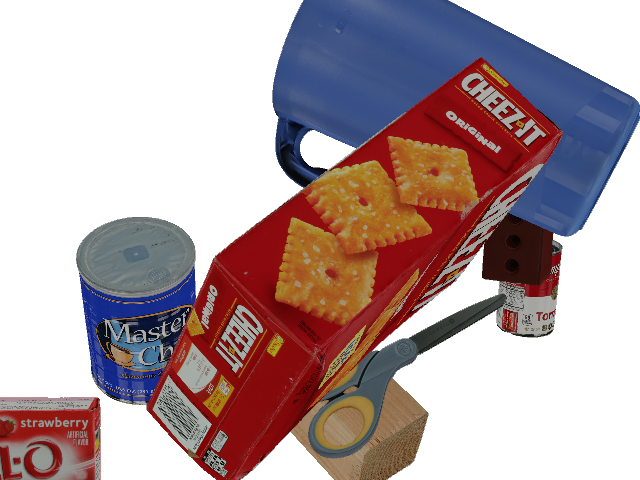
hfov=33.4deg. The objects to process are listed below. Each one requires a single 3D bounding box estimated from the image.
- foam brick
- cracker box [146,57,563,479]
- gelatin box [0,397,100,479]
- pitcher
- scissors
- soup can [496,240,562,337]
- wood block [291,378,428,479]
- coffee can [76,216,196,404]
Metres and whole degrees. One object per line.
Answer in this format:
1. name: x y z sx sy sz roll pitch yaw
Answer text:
1. foam brick: 0.175 -0.005 0.936 0.053 0.078 0.051 7 16 22
2. cracker box: 0.019 0.018 0.570 0.213 0.072 0.164 -38 -14 -36
3. gelatin box: -0.156 0.117 0.537 0.089 0.073 0.030 1 6 -4
4. pitcher: 0.091 -0.091 0.767 0.243 0.149 0.144 28 50 11
5. scissors: 0.062 0.104 0.809 0.201 0.096 0.016 -13 -30 -8
6. soup can: 0.239 0.053 1.228 0.068 0.102 0.068 1 17 -1
7. wood block: 0.008 0.162 1.144 0.090 0.090 0.206 -25 52 -32
8. coffee can: -0.163 0.064 0.969 0.103 0.140 0.103 2 39 -2
